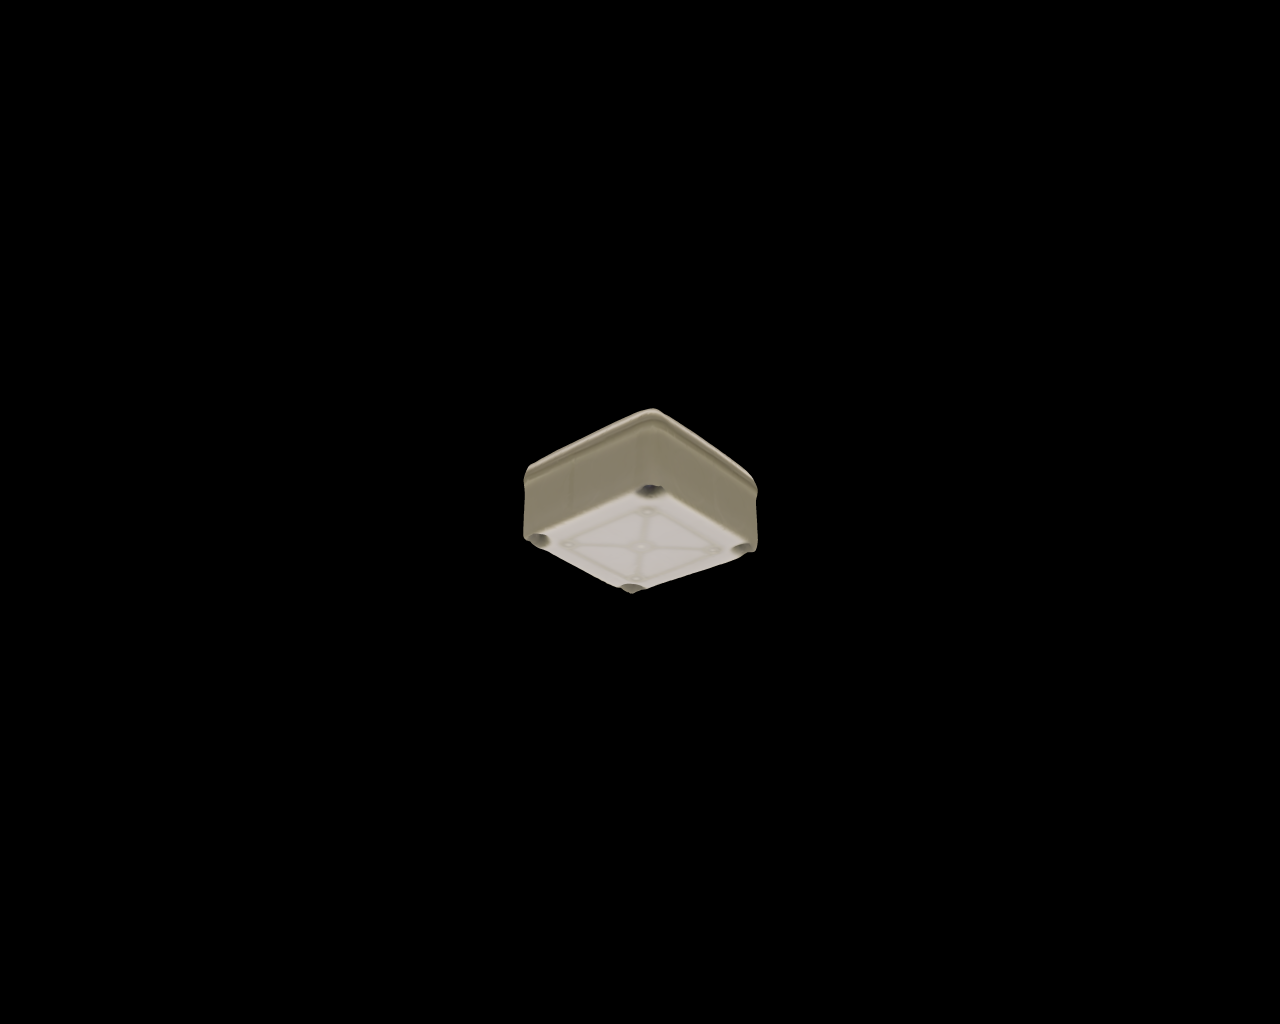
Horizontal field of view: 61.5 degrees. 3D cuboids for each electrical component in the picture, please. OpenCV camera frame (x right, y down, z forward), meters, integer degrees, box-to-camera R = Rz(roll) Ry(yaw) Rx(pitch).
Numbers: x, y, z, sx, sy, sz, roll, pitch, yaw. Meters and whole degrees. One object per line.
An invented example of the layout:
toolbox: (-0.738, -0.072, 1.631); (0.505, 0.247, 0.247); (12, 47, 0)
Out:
electrical component: (0.001, -0.003, 0.650); (0.108, 0.056, 0.108); (-22, -36, 34)
